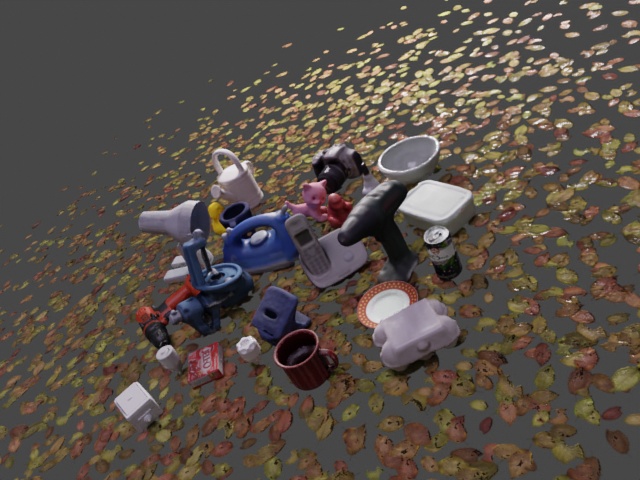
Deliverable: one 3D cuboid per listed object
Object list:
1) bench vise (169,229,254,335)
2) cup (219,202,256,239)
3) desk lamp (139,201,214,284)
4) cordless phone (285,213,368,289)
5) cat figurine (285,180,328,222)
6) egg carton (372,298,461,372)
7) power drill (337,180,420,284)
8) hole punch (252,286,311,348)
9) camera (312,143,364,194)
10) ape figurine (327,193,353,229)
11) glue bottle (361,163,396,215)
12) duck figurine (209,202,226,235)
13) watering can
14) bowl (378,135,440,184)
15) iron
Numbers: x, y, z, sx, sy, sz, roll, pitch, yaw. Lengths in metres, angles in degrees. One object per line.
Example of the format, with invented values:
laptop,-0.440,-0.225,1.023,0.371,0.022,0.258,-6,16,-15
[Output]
bench vise,-0.263,0.098,1.303,0.121,0.220,0.208,1,43,35
cup,-0.216,-0.036,1.563,0.091,0.095,0.117,-21,34,10
desk lamp,-0.366,0.002,1.510,0.202,0.214,0.118,-11,37,23
cordless phone,0.012,0.005,1.270,0.147,0.185,0.094,-32,34,-7
cat figurine,-0.030,-0.102,1.503,0.127,0.118,0.067,-21,34,9
egg carton,0.173,0.173,1.039,0.150,0.070,0.107,-27,34,1
power drill,0.129,-0.006,1.182,0.075,0.209,0.230,1,43,36
hole punch,-0.089,0.165,1.211,0.101,0.091,0.108,-44,37,-24
camera,0.031,-0.199,1.607,0.142,0.101,0.137,3,44,37
ape figurine,0.046,-0.076,1.439,0.078,0.092,0.076,-35,34,-11
glue bottle,0.129,-0.109,1.352,0.037,0.173,0.078,2,43,36
duck figurine,-0.288,-0.069,1.666,0.078,0.086,0.104,-44,37,-24
watering can,-0.255,-0.181,1.695,0.100,0.194,0.173,-15,36,18
bowl,0.238,-0.195,1.481,0.167,0.075,0.167,-18,35,13
iron,-0.158,-0.001,1.435,0.258,0.142,0.118,-17,35,16
